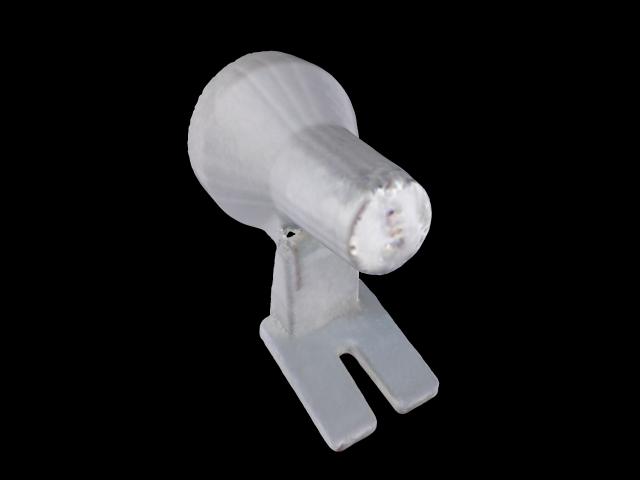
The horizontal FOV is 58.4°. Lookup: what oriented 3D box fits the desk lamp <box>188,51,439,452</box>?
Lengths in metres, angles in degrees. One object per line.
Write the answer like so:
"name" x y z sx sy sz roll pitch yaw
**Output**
"desk lamp" 0.004 0.001 0.400 0.118 0.214 0.202 -25 54 -20
